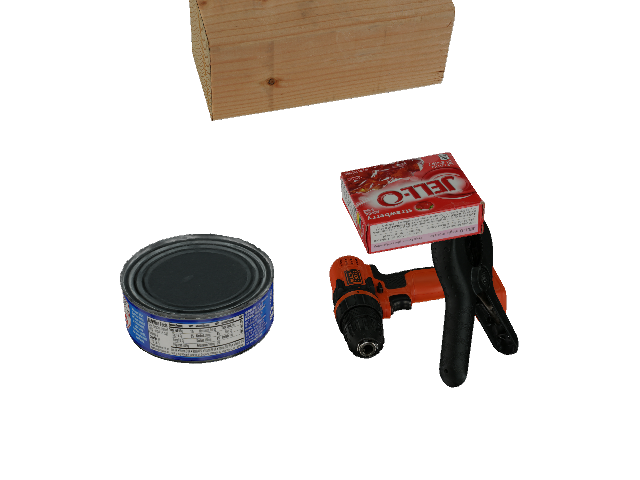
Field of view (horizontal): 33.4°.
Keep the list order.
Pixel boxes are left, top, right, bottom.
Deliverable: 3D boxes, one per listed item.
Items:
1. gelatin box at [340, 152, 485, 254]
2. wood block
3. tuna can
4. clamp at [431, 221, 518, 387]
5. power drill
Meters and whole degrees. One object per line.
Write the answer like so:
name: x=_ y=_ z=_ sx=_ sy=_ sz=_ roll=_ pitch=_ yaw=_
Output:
gelatin box: x=0.066 y=-0.029 z=0.777 sx=0.089 sy=0.030 sz=0.073 roll=-11 pitch=36 yaw=-8
wood block: x=-0.001 y=-0.178 z=0.908 sx=0.206 sy=0.090 sz=0.091 roll=-11 pitch=-35 yaw=-11
tuna can: x=-0.068 y=0.032 z=0.602 sx=0.086 sy=0.034 sz=0.086 roll=0 pitch=31 yaw=0
clamp: x=0.128 y=0.044 z=0.951 sx=0.039 sy=0.171 sz=0.120 roll=-10 pitch=13 yaw=33
power drill: x=0.107 y=0.067 z=1.187 sx=0.187 sy=0.057 sz=0.184 roll=-3 pitch=28 yaw=-5
